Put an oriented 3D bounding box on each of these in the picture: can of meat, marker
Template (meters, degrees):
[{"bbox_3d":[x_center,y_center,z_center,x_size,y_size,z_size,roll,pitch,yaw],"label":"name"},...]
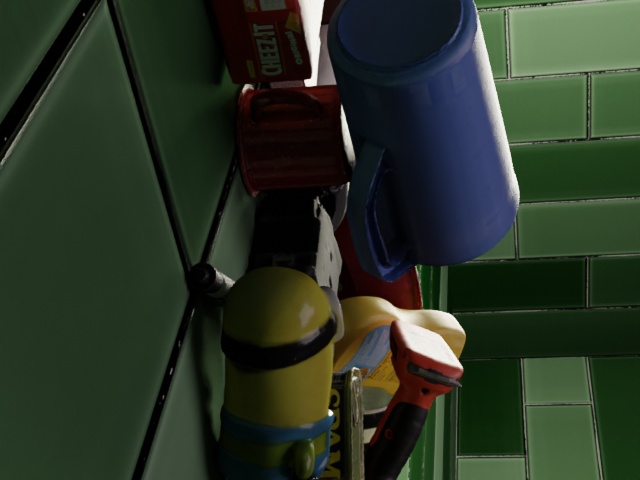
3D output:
[{"bbox_3d":[-0.011,0.152,0.831,0.057,0.084,0.102,41,47,-75],"label":"can of meat"},{"bbox_3d":[-0.066,0.035,0.739,0.121,0.020,0.020,48,40,-74],"label":"marker"}]

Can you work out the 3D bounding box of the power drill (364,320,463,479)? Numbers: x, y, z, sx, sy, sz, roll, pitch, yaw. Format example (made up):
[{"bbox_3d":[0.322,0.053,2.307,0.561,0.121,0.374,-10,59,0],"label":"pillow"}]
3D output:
[{"bbox_3d":[0.060,0.172,0.962,0.184,0.057,0.188,-120,-131,-76],"label":"power drill"}]

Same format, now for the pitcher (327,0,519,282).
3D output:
[{"bbox_3d":[0.076,-0.083,0.834,0.242,0.145,0.149,65,11,-56],"label":"pitcher"}]

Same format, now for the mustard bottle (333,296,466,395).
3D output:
[{"bbox_3d":[0.046,0.100,1.028,0.191,0.096,0.058,15,32,-39],"label":"mustard bottle"}]

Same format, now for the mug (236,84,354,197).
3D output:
[{"bbox_3d":[-0.020,-0.088,0.854,0.117,0.081,0.093,67,22,-63],"label":"mug"}]

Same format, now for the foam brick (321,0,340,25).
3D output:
[{"bbox_3d":[0.004,-0.244,1.045,0.053,0.078,0.051,-80,163,-54],"label":"foam brick"}]

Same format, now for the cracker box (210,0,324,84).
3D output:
[{"bbox_3d":[-0.040,-0.249,0.817,0.164,0.072,0.213,78,13,-46],"label":"cracker box"}]

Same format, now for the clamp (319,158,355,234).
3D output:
[{"bbox_3d":[-0.004,-0.062,0.963,0.120,0.039,0.171,5,105,-47],"label":"clamp"}]

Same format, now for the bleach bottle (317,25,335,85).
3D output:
[{"bbox_3d":[0.006,-0.170,1.080,0.250,0.068,0.102,-75,158,-53],"label":"bleach bottle"}]

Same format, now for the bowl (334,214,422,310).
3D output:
[{"bbox_3d":[0.043,0.039,1.127,0.162,0.055,0.162,50,-30,44],"label":"bowl"}]

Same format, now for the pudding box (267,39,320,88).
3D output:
[{"bbox_3d":[-0.029,-0.177,0.952,0.113,0.039,0.090,69,21,-55],"label":"pudding box"}]
